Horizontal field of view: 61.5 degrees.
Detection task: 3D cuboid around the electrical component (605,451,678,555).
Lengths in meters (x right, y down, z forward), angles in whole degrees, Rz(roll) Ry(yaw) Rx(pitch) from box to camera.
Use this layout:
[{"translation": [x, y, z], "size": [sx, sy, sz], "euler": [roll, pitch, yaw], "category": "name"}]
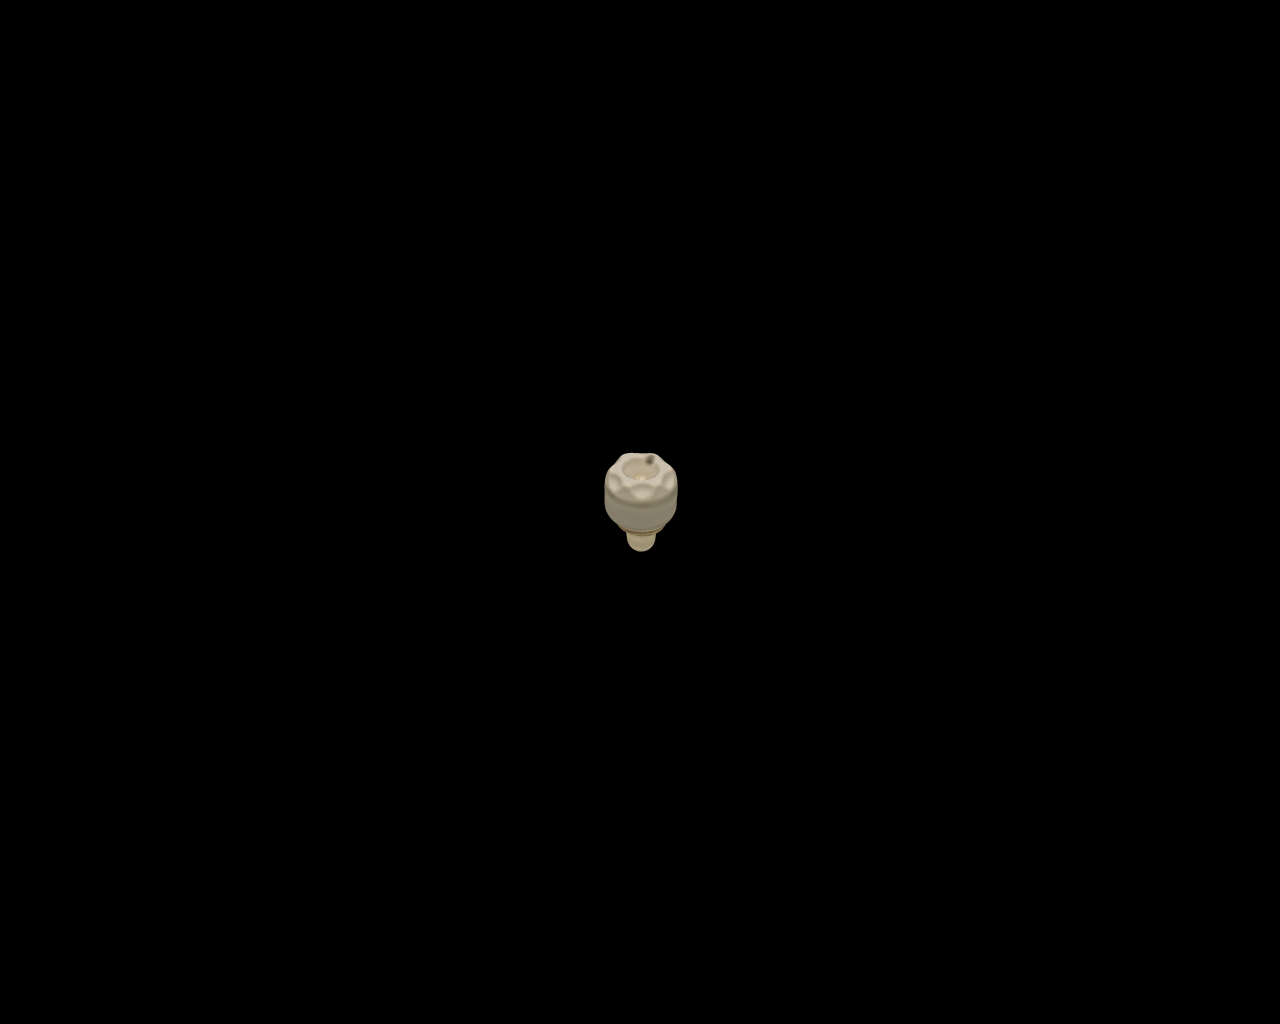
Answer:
[{"translation": [0.001, -0.003, 0.650], "size": [0.043, 0.062, 0.043], "euler": [0, 38, 0], "category": "electrical component"}]
